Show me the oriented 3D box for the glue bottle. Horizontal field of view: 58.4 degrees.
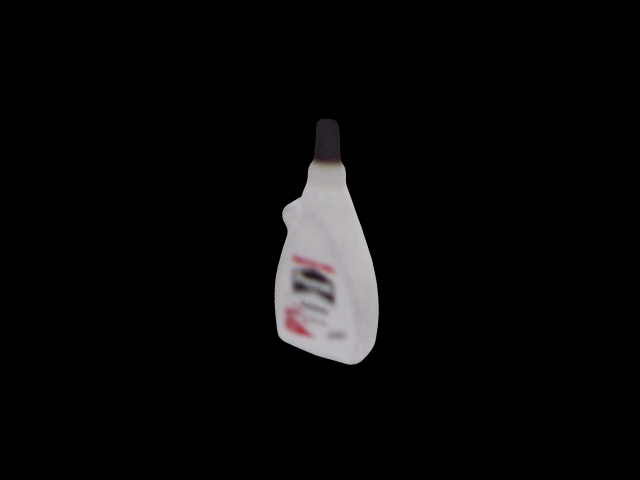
[{"bbox_3d":[0.004,0.001,0.400,0.078,0.173,0.037,12,27,25],"label":"glue bottle"}]
